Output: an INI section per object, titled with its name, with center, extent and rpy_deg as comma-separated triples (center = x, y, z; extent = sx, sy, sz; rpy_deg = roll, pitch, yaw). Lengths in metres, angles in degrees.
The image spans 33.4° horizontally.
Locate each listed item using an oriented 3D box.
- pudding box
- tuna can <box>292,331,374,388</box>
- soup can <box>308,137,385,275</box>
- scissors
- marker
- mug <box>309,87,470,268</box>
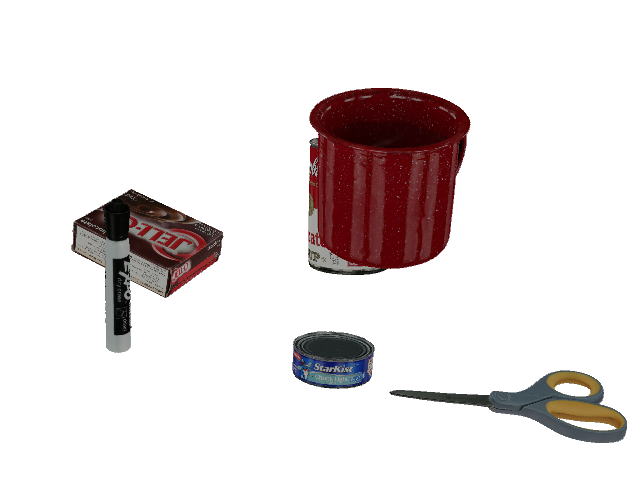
[pudding box]
center = -0.163, 0.001, 1.006
extent = 0.114, 0.039, 0.089
rpy_deg = 23, 31, 19
[tuna can]
center = 0.013, 0.125, 1.123
extent = 0.086, 0.034, 0.086
rpy_deg = 3, 14, -1
[soup can]
center = 0.024, -0.029, 0.857
extent = 0.068, 0.102, 0.068
rpy_deg = 1, 13, 0
[scissors]
center = 0.166, 0.132, 0.934
extent = 0.202, 0.016, 0.096
rpy_deg = 13, 29, 9
[marker]
center = -0.148, 0.026, 0.779
extent = 0.020, 0.121, 0.020
rpy_deg = 4, 26, -2
[mug]
center = 0.047, -0.041, 0.645
extent = 0.093, 0.081, 0.117
rpy_deg = 25, 37, 35
